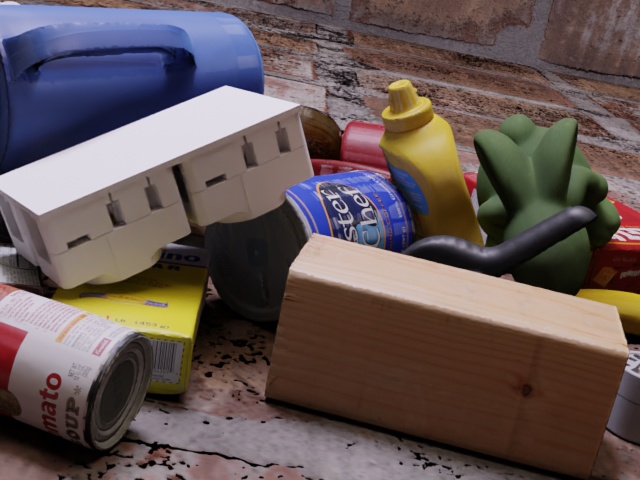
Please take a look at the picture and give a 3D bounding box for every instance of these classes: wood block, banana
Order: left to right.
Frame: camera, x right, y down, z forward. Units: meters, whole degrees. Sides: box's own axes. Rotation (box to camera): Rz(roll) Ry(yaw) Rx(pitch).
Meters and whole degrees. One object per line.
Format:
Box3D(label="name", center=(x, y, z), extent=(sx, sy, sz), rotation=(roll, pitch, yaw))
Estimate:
Box3D(label="wood block", center=(0.079, 0.071, 0.683), extent=(0.206, 0.091, 0.090), rotation=(14, 17, 6))
Box3D(label="banana", center=(0.234, 0.065, 0.896), extent=(0.197, 0.037, 0.070), rotation=(5, 16, -21))

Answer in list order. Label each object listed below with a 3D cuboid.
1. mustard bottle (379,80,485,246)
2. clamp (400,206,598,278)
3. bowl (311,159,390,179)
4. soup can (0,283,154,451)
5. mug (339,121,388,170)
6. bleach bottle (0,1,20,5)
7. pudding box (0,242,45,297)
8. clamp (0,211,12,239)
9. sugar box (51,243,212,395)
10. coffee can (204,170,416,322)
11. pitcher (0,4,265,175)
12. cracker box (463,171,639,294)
Box3D(label="mustard bottle", center=(0.091, -0.042, 0.881), extent=(0.058, 0.191, 0.096), rotation=(-23, 25, -7))
Box3D(label="clamp", center=(0.116, 0.027, 0.753), extent=(0.171, 0.120, 0.039), rotation=(9, 1, 11))
Box3D(label="bowl", center=(0.039, -0.030, 1.038), extent=(0.162, 0.055, 0.162), rotation=(11, 17, -4))
Box3D(label="soup can", center=(-0.151, 0.067, 0.582), extent=(0.102, 0.068, 0.068), rotation=(17, 18, 16))
Box3D(label="mug", center=(0.067, -0.084, 1.193), extent=(0.081, 0.093, 0.117), rotation=(10, -13, 9))
Box3D(label="bleach bottle", center=(-0.274, -0.184, 1.115), extent=(0.251, 0.068, 0.102), rotation=(35, 22, 20))
Box3D(label="pudding box", center=(-0.241, 0.027, 0.700), extent=(0.113, 0.039, 0.090), rotation=(9, 14, -20))
Box3D(label="clamp", center=(-0.280, -0.024, 0.770), extent=(0.210, 0.036, 0.164), rotation=(9, 7, 22))
Box3D(label="sugar box", center=(-0.125, 0.043, 0.713), extent=(0.093, 0.048, 0.176), rotation=(9, 19, -5))
Box3D(label="coffee can", center=(-0.005, 0.001, 0.828), extent=(0.103, 0.103, 0.140), rotation=(23, 21, 33))
Box3D(label="pitcher", center=(-0.161, -0.126, 0.840), extent=(0.242, 0.145, 0.149), rotation=(-12, 37, -38))
Box3D(label="cracker box", center=(0.255, -0.004, 1.071), extent=(0.163, 0.072, 0.214), rotation=(0, 21, -31))
